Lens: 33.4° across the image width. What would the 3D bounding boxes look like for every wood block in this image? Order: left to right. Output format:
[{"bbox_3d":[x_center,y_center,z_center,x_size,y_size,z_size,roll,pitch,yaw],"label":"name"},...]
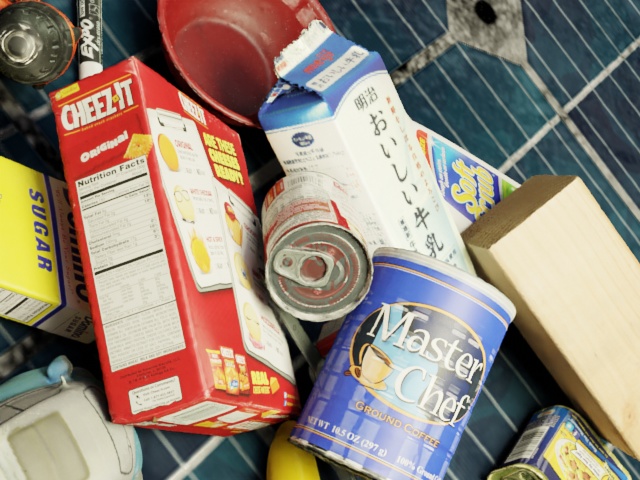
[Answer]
[{"bbox_3d":[0.209,0.057,0.834,0.090,0.091,0.206,-38,99,-6],"label":"wood block"}]

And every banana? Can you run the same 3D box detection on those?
[{"bbox_3d":[0.009,0.201,0.695,0.069,0.037,0.198,2,41,-49],"label":"banana"}]

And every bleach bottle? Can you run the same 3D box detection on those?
[{"bbox_3d":[0.102,-0.032,0.894,0.250,0.068,0.102,31,54,-16],"label":"bleach bottle"}]

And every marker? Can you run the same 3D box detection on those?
[{"bbox_3d":[-0.170,-0.143,0.786,0.020,0.020,0.121,8,65,-32],"label":"marker"}]

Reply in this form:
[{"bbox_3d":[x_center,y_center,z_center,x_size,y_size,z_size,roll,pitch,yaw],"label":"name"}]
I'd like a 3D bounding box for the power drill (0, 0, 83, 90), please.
[{"bbox_3d":[-0.235,-0.163,0.664,0.187,0.184,0.057,38,91,-14],"label":"power drill"}]

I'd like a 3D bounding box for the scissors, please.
[{"bbox_3d":[0.014,0.092,0.761,0.096,0.016,0.202,-40,115,-52],"label":"scissors"}]

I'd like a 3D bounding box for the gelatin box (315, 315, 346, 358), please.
[{"bbox_3d":[0.052,0.083,0.796,0.089,0.073,0.030,34,52,-17],"label":"gelatin box"}]

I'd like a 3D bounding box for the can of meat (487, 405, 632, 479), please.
[{"bbox_3d":[0.194,0.194,0.852,0.102,0.058,0.083,51,48,-5],"label":"can of meat"}]

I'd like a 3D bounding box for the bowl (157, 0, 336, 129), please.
[{"bbox_3d":[-0.064,-0.148,0.837,0.161,0.055,0.162,15,61,-29],"label":"bowl"}]

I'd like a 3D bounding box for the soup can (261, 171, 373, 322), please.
[{"bbox_3d":[-0.005,0.001,0.710,0.068,0.068,0.102,33,17,-18],"label":"soup can"}]

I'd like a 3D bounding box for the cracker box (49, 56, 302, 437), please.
[{"bbox_3d":[-0.090,0.014,0.686,0.164,0.072,0.214,33,40,-68],"label":"cracker box"}]

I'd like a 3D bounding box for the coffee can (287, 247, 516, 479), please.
[{"bbox_3d":[0.054,0.089,0.699,0.102,0.103,0.140,30,77,-20],"label":"coffee can"}]

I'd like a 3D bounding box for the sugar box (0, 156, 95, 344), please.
[{"bbox_3d":[-0.204,-0.005,0.656,0.176,0.048,0.093,21,51,-36],"label":"sugar box"}]
